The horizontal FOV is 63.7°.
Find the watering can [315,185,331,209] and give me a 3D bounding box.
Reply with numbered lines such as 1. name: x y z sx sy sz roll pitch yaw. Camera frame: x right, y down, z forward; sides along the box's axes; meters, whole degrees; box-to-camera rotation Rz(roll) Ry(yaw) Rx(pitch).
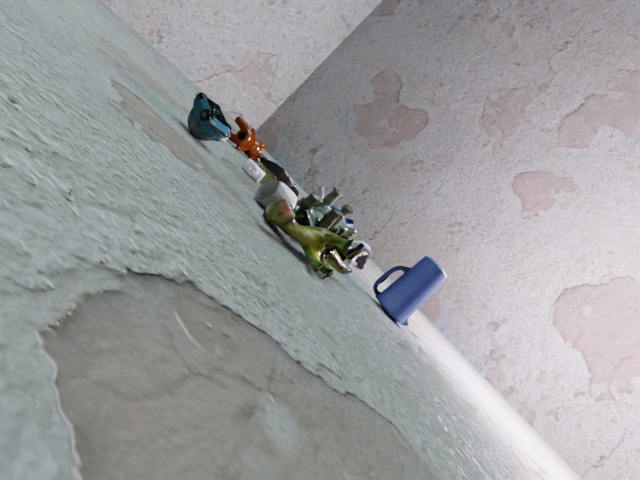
1. watering can: 0.006 -0.101 2.015 0.221 0.103 0.354 39 29 -58

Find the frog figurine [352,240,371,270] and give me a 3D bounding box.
1. frog figurine: 0.154 0.034 2.305 0.136 0.121 0.163 18 32 -36

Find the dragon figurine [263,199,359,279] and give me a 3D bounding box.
1. dragon figurine: -0.036 -0.011 1.307 0.245 0.123 0.405 38 -6 16
